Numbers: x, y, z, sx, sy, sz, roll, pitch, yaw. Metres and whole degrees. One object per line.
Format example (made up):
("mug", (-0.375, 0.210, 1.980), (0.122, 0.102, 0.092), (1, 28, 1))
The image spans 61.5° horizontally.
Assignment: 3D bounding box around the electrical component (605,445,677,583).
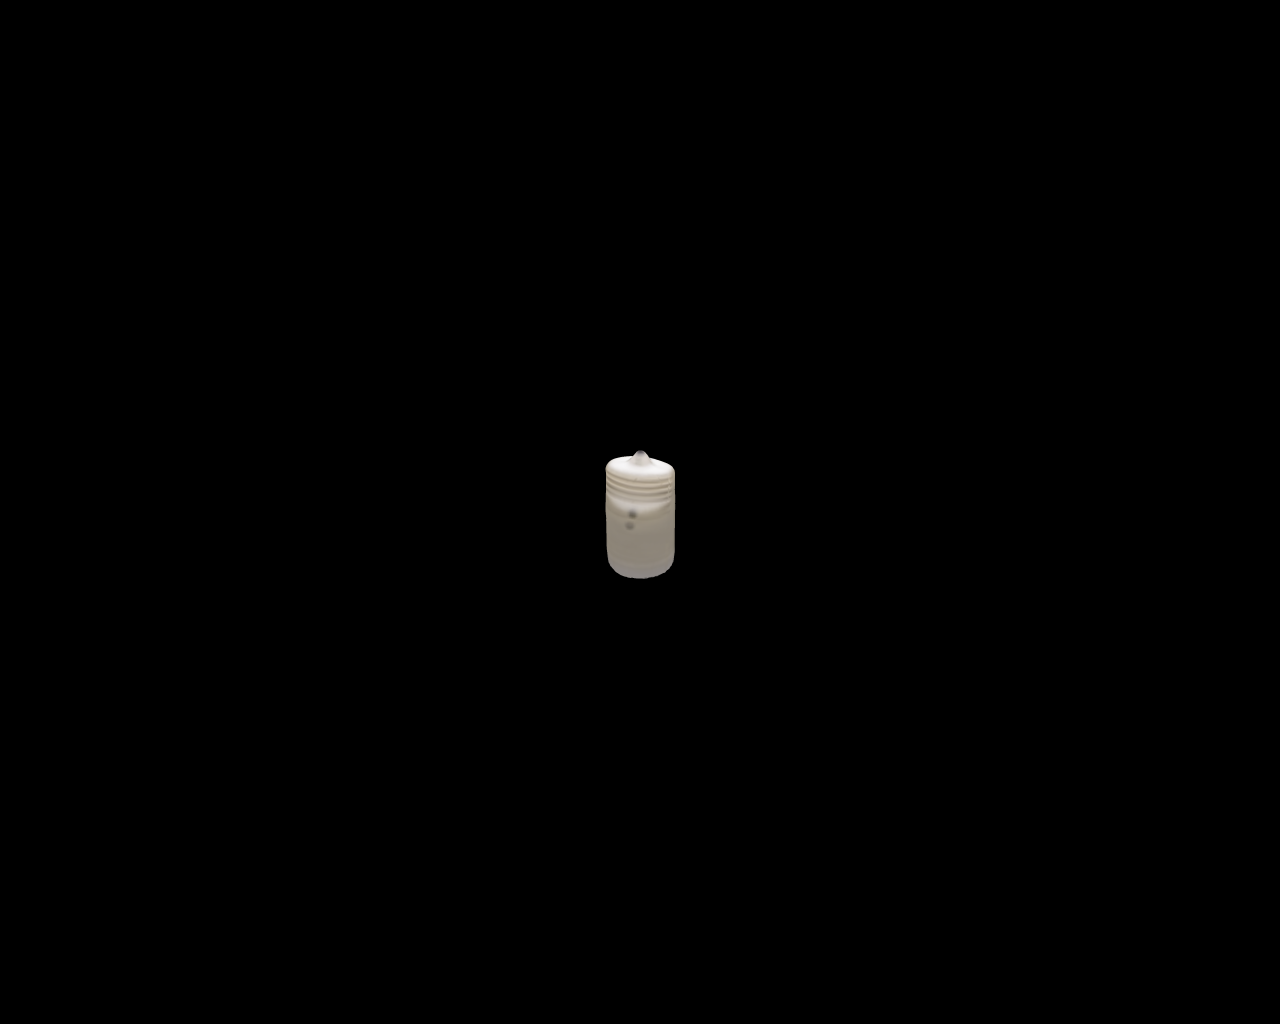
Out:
("electrical component", (0.001, -0.003, 0.650), (0.043, 0.080, 0.043), (0, 31, 0))
